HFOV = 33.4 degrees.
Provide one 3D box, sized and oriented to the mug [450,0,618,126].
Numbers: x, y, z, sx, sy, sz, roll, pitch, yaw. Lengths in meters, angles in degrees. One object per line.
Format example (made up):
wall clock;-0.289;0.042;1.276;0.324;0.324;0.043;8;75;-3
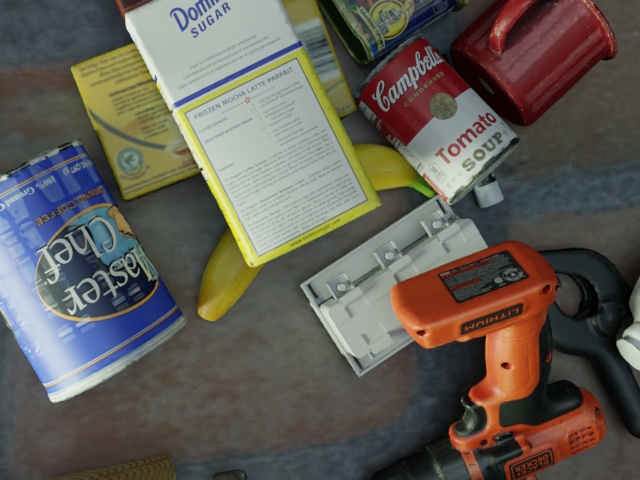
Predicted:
mug;0.144;-0.138;0.740;0.081;0.117;0.093;-44;70;-1

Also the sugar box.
sugar box;-0.043;-0.080;0.675;0.093;0.048;0.176;-27;93;-8

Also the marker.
marker;0.104;-0.082;0.780;0.020;0.020;0.121;-23;95;-8

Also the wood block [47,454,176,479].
wood block;-0.126;0.261;0.715;0.090;0.090;0.206;-10;92;-9

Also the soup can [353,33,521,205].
soup can;0.080;-0.083;0.739;0.068;0.068;0.102;-42;84;-6

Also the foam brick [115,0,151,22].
foam brick;-0.118;-0.182;0.715;0.053;0.051;0.078;-25;76;-8

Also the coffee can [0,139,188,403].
coffee can;-0.165;0.020;0.696;0.102;0.103;0.140;-30;96;-7

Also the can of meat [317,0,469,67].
can of meat;0.040;-0.185;0.749;0.084;0.057;0.102;-33;95;-4

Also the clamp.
clamp;0.208;0.069;0.789;0.171;0.039;0.120;24;76;-9

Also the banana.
banana;-0.010;-0.017;0.754;0.197;0.037;0.069;-29;95;-7

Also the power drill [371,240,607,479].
power drill;0.102;0.103;0.729;0.184;0.057;0.187;-22;127;-8

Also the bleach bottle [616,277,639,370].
bleach bottle;0.318;0.013;0.776;0.250;0.068;0.102;-38;94;-14
